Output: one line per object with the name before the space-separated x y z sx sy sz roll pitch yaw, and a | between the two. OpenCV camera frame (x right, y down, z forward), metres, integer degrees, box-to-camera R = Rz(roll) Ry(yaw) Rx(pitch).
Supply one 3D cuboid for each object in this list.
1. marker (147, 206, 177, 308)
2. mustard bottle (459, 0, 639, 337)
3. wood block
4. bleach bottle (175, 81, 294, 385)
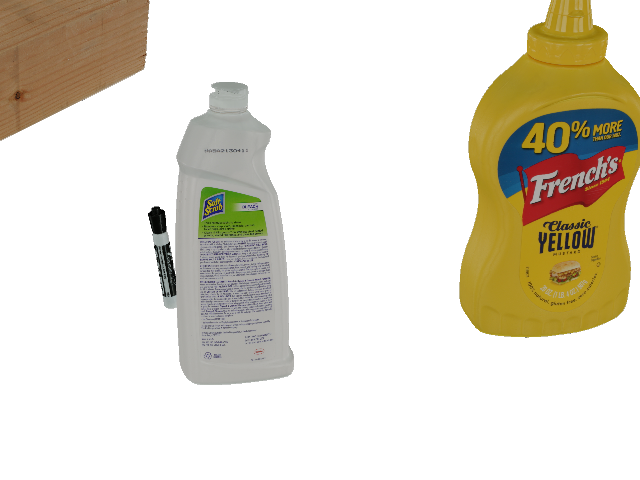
marker | -0.173 0.019 1.185 0.020 0.121 0.020 -5 25 2
mustard bottle | 0.129 -0.042 0.586 0.096 0.192 0.058 -5 27 -9
wood block | -0.250 -0.165 0.912 0.090 0.091 0.205 30 42 21
bleach bottle | -0.070 -0.006 0.890 0.102 0.251 0.068 -4 21 -18
